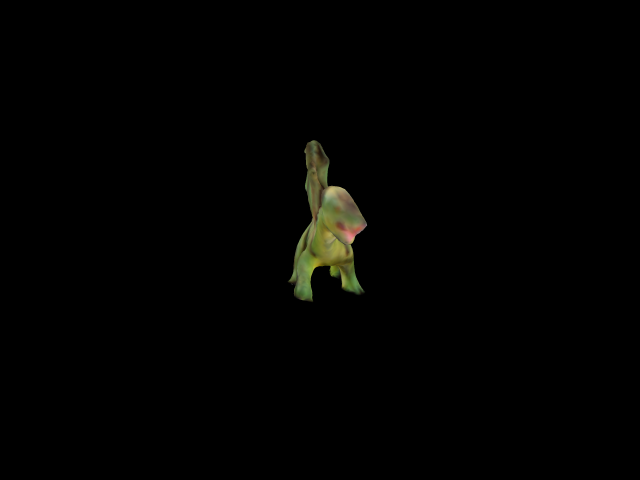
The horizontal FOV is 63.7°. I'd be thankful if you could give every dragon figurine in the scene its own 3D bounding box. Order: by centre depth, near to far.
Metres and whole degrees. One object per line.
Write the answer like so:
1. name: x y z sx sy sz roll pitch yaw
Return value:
1. dragon figurine: 0.003 -0.043 0.850 0.122 0.240 0.414 -2 14 -11
